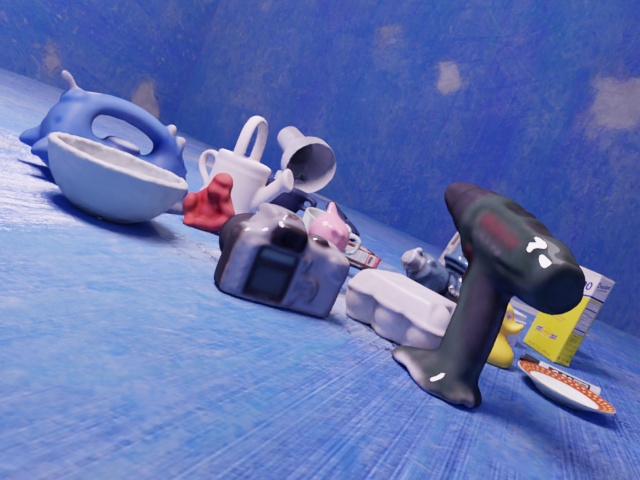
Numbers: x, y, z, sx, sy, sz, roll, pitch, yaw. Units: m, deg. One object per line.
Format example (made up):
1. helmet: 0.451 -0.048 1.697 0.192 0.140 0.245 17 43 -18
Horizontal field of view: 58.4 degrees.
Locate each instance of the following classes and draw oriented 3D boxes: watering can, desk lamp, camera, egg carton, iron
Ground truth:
1. watering can: -0.131 -0.123 1.019 0.173 0.194 0.101 22 7 -8
2. desk lamp: -0.073 -0.147 1.302 0.118 0.213 0.202 18 9 -35
3. camera: -0.053 0.010 0.665 0.144 0.101 0.136 19 8 -30
4. egg carton: 0.107 0.090 0.711 0.149 0.069 0.108 28 9 35
5. iron: -0.282 -0.134 0.835 0.259 0.141 0.118 17 10 -42

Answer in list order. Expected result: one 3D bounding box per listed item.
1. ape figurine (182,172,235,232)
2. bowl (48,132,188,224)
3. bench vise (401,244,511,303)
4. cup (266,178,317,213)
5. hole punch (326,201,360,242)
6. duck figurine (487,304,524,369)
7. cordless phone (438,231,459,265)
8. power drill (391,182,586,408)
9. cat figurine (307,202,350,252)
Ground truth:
1. ape figurine: -0.161 -0.060 0.870 0.077 0.092 0.076 25 7 10
2. bowl: -0.251 -0.065 0.693 0.167 0.075 0.167 23 7 -3
3. bench vise: 0.226 0.038 0.864 0.121 0.220 0.208 29 9 41
4. cup: -0.070 -0.064 1.177 0.117 0.095 0.092 25 7 16
5. hole punch: 0.048 -0.033 1.339 0.101 0.091 0.109 24 7 5
6. duck figurine: 0.238 0.123 0.818 0.104 0.086 0.078 26 8 19
7. cordless phone: 0.242 0.041 1.029 0.094 0.185 0.147 23 7 -4
8. power drill: 0.157 0.051 0.592 0.076 0.208 0.229 20 8 -23
9. cat figurine: 0.008 0.003 0.839 0.067 0.118 0.128 24 7 4
